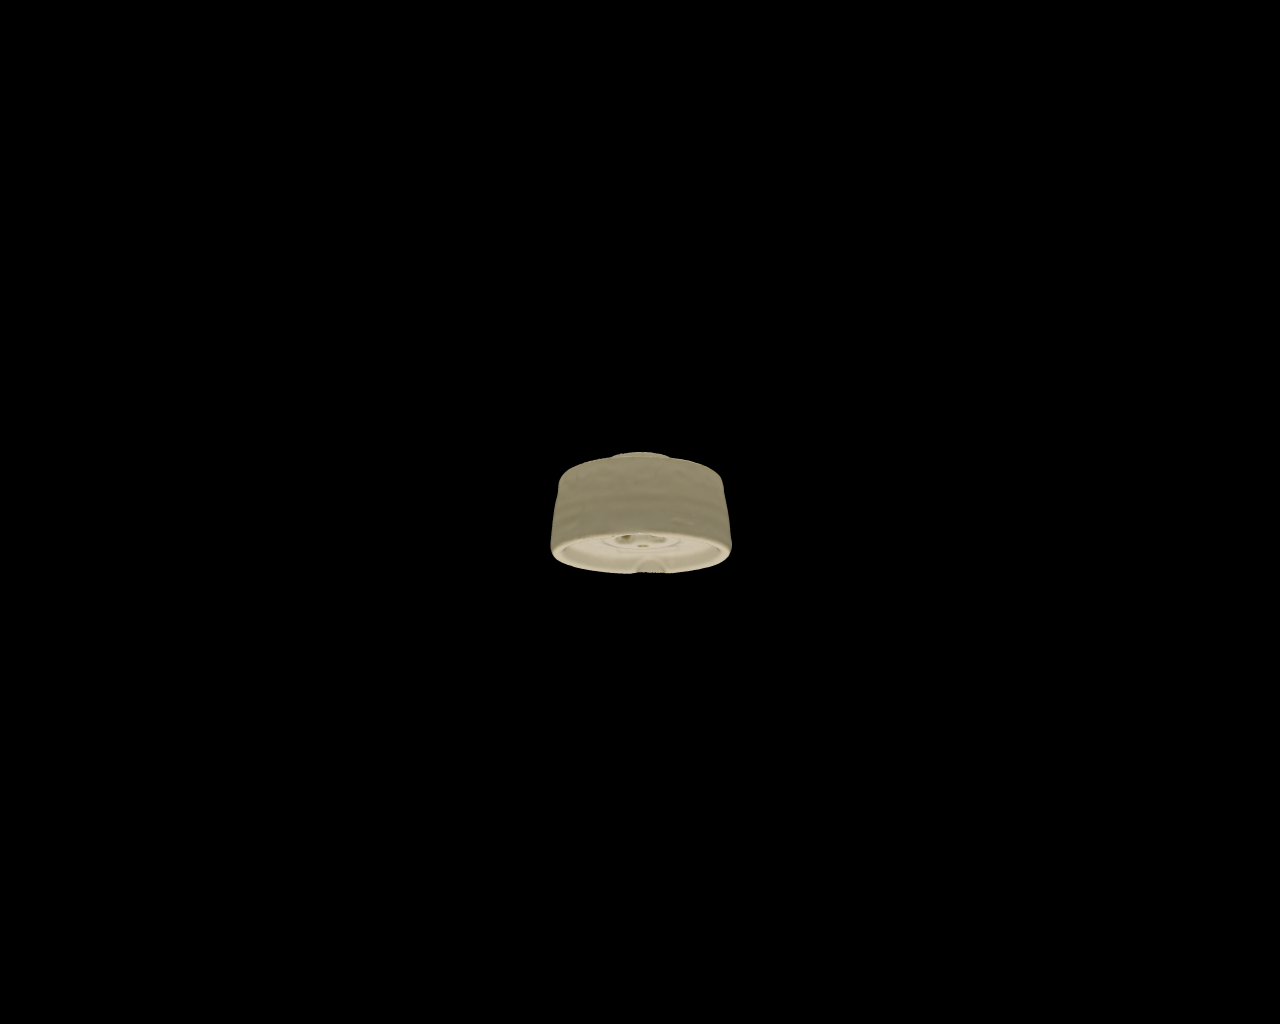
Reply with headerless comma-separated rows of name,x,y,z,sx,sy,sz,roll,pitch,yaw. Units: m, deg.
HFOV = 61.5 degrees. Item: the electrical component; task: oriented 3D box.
electrical component,0.001,-0.003,0.650,0.108,0.060,0.108,0,-15,0
